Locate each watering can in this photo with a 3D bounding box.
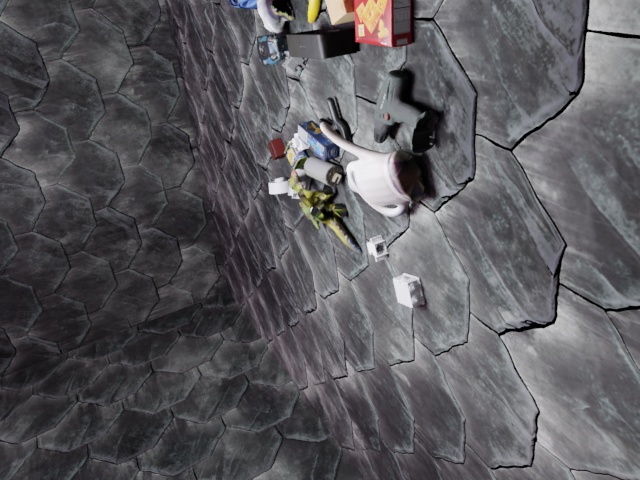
[{"bbox_3d":[0.151,-0.197,1.419,0.223,0.106,0.343,-6,128,50],"label":"watering can"}]

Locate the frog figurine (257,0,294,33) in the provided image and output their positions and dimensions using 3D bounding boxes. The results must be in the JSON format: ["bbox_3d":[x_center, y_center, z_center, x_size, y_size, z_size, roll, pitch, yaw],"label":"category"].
[{"bbox_3d":[-0.173,-0.789,1.809,0.136,0.125,0.158,55,149,-14],"label":"frog figurine"}]

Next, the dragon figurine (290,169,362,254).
[{"bbox_3d":[0.006,-0.099,1.972,0.411,0.123,0.241,56,167,1],"label":"dragon figurine"}]
